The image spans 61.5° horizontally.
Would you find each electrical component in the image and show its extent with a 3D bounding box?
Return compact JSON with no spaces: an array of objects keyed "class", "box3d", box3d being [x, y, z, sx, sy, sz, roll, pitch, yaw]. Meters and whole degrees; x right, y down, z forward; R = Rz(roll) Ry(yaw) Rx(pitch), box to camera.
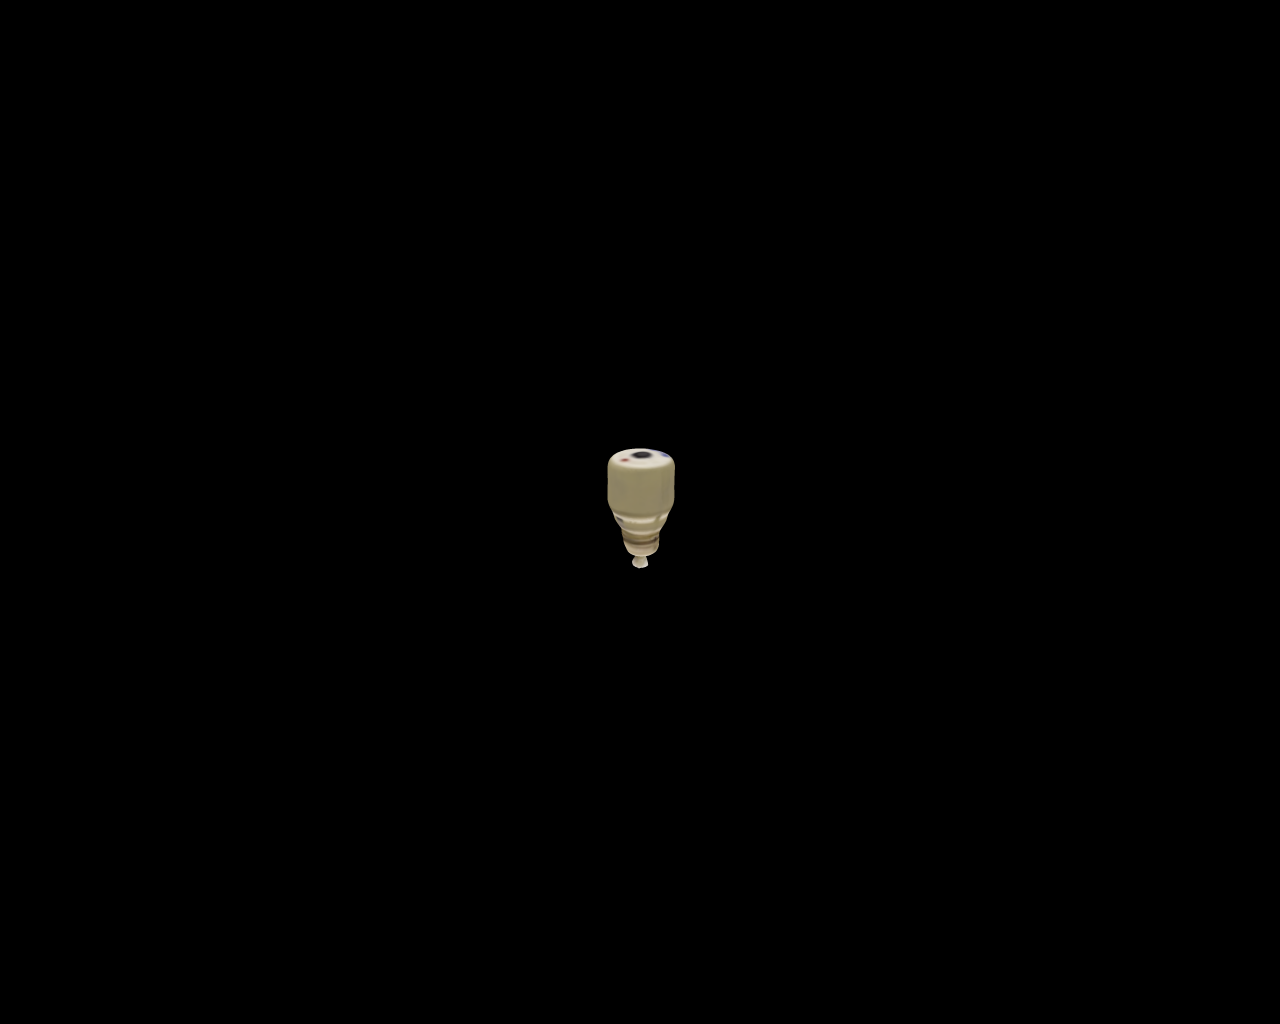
[{"class":"electrical component","box3d":[0.001,-0.003,0.650,0.040,0.078,0.040,0,22,0]}]
